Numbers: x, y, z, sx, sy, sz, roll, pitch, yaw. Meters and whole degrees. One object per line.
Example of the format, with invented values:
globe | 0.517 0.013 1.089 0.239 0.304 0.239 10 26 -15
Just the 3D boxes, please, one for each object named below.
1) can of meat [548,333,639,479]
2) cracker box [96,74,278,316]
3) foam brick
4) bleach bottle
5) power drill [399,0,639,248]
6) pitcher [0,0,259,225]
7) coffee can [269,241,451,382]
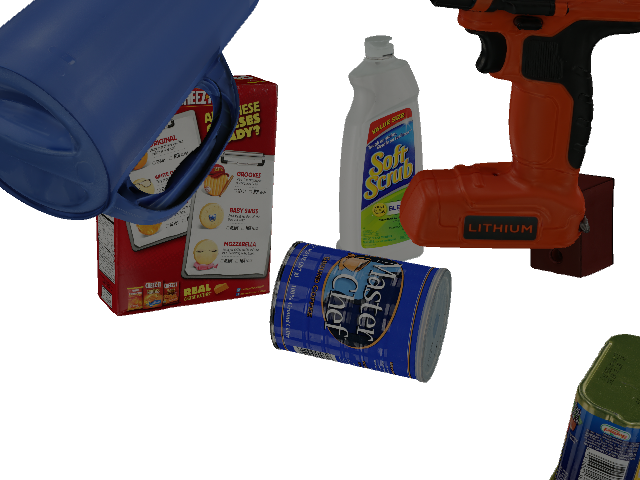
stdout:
can of meat | 0.196 0.121 0.704 0.057 0.084 0.101 20 34 23
cracker box | -0.130 -0.047 1.023 0.163 0.214 0.072 -7 20 -30
foam brick | 0.212 -0.014 0.901 0.051 0.078 0.053 -20 23 -41
bleach bottle | 0.062 -0.099 1.182 0.102 0.251 0.068 -10 24 -12
power drill | 0.090 -0.085 0.574 0.184 0.188 0.057 2 35 -4
pitcher | -0.133 -0.132 0.758 0.145 0.149 0.242 10 48 30
coffee can | 0.038 0.063 0.959 0.140 0.103 0.102 11 3 16
